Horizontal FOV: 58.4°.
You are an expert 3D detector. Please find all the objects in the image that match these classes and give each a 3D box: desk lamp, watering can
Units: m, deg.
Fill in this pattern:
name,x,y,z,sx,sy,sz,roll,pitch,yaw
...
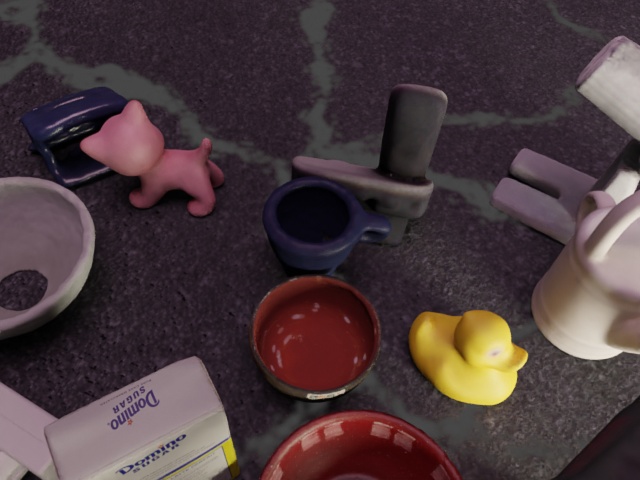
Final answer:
name,x,y,z,sx,sy,sz,roll,pitch,yaw
desk lamp,0.301,-0.081,0.559,0.203,0.213,0.118,29,57,16
watering can,0.269,0.025,0.492,0.101,0.194,0.172,-20,58,-17

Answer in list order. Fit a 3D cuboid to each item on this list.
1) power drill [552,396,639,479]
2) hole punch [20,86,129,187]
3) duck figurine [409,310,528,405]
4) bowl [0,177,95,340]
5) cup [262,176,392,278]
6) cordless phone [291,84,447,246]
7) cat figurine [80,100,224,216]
name,x,y,z,sx,sy,sz,roll,pitch,yaw
power drill,0.145,0.192,0.353,0.230,0.208,0.075,-32,62,-24
hole punch,-0.267,-0.128,0.626,0.109,0.091,0.101,-29,61,-23
duck figurine,0.131,0.090,0.502,0.104,0.086,0.078,31,58,17
bowl,-0.284,0.026,0.523,0.167,0.075,0.167,2,54,-3
cup,0.005,0.002,0.550,0.117,0.095,0.091,4,54,-1
cordless phone,0.046,-0.089,0.563,0.147,0.185,0.094,8,54,2
cat figurine,-0.169,-0.088,0.588,0.128,0.118,0.067,5,54,-1
